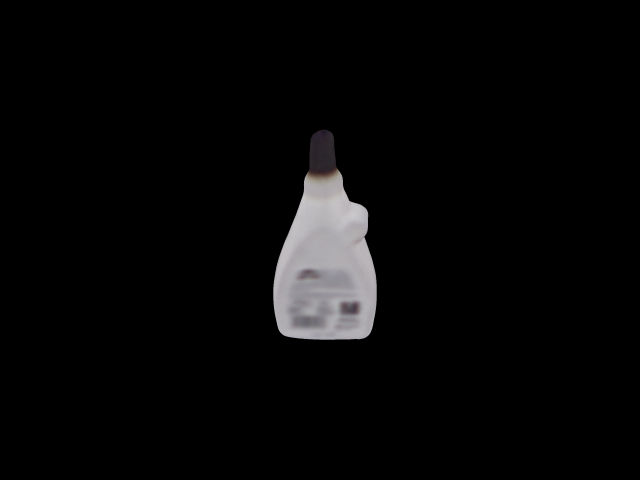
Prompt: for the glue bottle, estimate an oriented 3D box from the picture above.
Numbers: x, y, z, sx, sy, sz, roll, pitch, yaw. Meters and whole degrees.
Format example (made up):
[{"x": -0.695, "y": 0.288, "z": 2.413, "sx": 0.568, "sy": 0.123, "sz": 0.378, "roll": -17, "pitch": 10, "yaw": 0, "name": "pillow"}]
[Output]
[{"x": 0.004, "y": 0.001, "z": 0.400, "sx": 0.078, "sy": 0.173, "sz": 0.037, "roll": 2, "pitch": 40, "yaw": 2, "name": "glue bottle"}]
